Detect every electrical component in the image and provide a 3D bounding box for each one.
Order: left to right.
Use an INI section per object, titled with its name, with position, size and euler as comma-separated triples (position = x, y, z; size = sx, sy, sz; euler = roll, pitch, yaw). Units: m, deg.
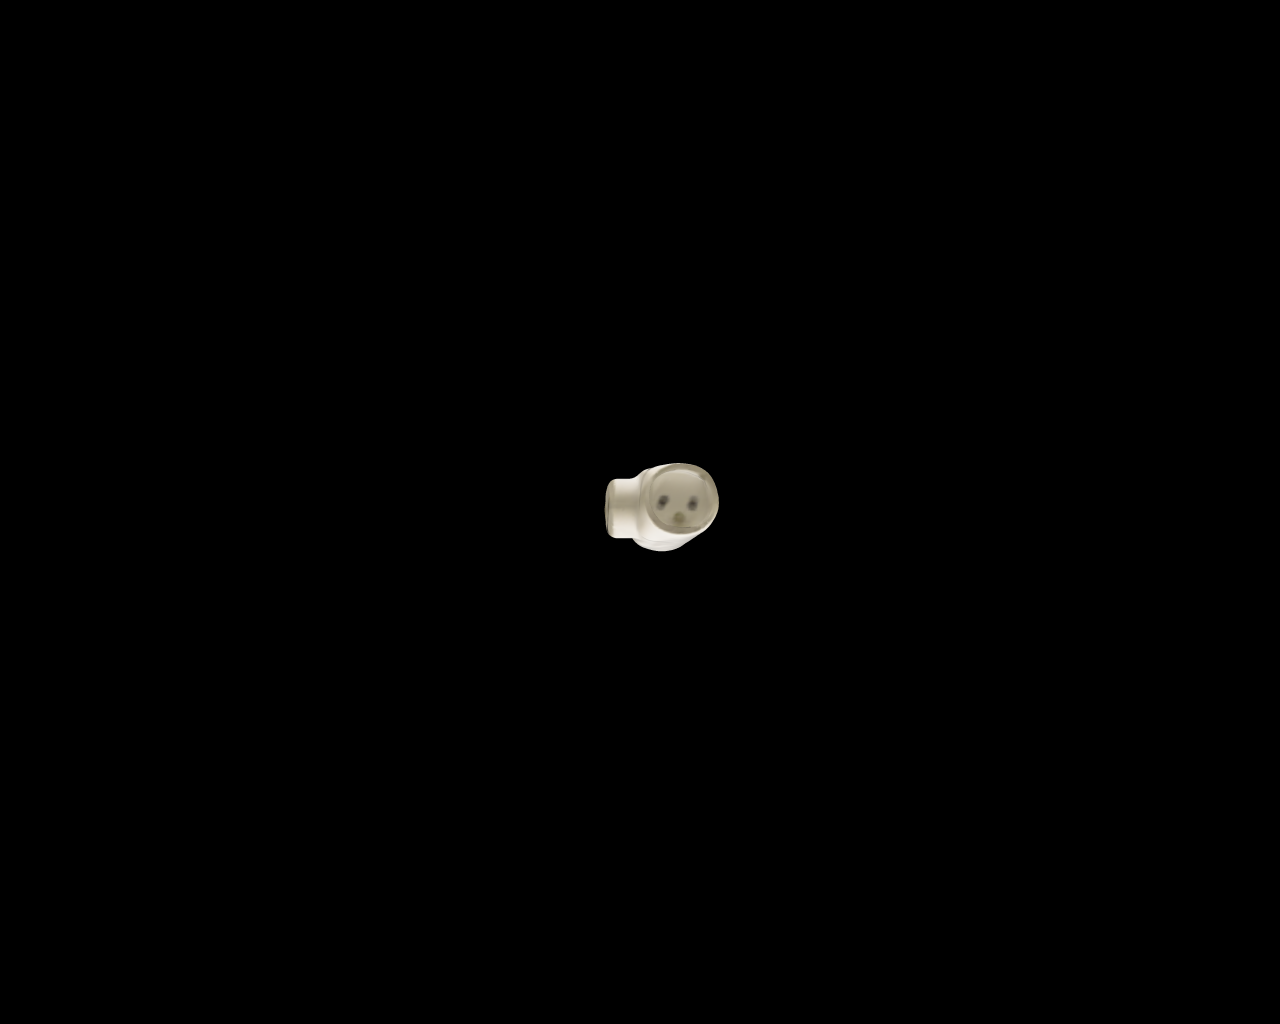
[electrical component]
position = 0.001, -0.003, 0.650
size = 0.079, 0.043, 0.077
euler = 1, -9, -7
